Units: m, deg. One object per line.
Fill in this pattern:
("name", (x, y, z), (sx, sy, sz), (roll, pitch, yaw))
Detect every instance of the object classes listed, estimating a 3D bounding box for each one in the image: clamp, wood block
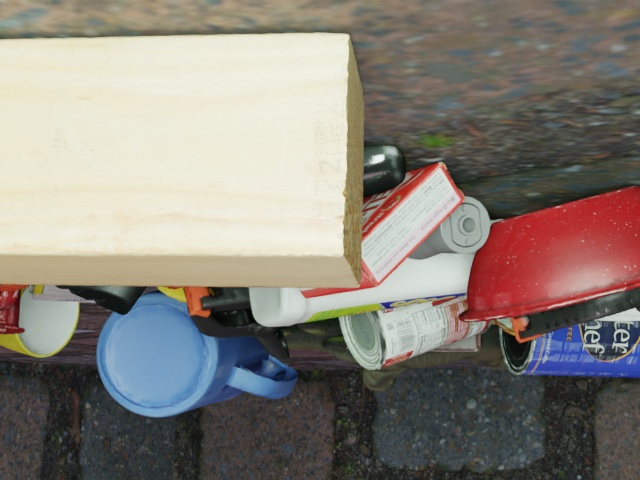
("clamp", (0.236, 0.029, 0.750), (0.210, 0.036, 0.164), (-18, 173, 8))
("wood block", (-0.087, -0.030, 0.451), (0.206, 0.090, 0.091), (0, 170, 7))
("clamp", (-0.046, 0.060, 0.842), (0.171, 0.039, 0.120), (10, 138, -40))

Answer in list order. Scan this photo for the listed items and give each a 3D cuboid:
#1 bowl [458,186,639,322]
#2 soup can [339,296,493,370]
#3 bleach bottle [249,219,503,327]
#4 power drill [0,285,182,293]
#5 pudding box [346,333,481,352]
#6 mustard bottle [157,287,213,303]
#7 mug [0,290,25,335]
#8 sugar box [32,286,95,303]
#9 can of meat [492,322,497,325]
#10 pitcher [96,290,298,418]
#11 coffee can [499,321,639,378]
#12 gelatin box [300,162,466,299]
("bowl", (0.157, 0.004, 0.659), (0.162, 0.055, 0.162), (-15, 179, -1))
("soup can", (0.074, 0.054, 0.823), (0.102, 0.068, 0.069), (-17, 178, -24))
("bleach bottle", (0.080, 0.015, 0.746), (0.250, 0.068, 0.103), (-4, 172, -17))
("power drill", (-0.199, 0.002, 0.710), (0.188, 0.057, 0.184), (-1, 169, 41))
("pudding box", (0.080, 0.049, 0.900), (0.113, 0.090, 0.039), (-1, 171, 13))
("mustard bottle", (-0.056, 0.038, 0.943), (0.096, 0.058, 0.191), (-4, 169, 24))
("mug", (-0.275, 0.031, 0.853), (0.093, 0.081, 0.117), (10, 167, -42))
("sugar box", (-0.206, 0.028, 0.944), (0.093, 0.048, 0.176), (3, 174, -16))
("can of meat", (0.149, 0.053, 1.017), (0.084, 0.057, 0.102), (1, 170, -9))
("pitcher", (-0.118, 0.106, 1.023), (0.149, 0.145, 0.242), (-20, 177, 5))
("coffee can", (0.259, 0.084, 1.050), (0.140, 0.103, 0.103), (3, 170, -9))
("gelatin box", (0.031, -0.006, 0.622), (0.089, 0.030, 0.073), (-44, -163, -30))
